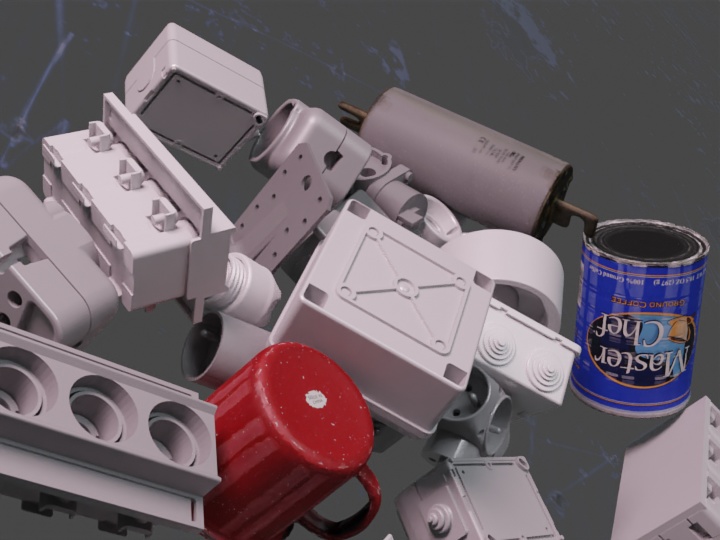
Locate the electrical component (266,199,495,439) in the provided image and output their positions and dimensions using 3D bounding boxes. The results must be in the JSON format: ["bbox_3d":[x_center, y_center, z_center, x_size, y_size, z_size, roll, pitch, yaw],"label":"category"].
[{"bbox_3d":[0.015,0.027,0.637,0.109,0.056,0.108,30,39,-4],"label":"electrical component"}]

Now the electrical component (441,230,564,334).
[{"bbox_3d":[0.103,0.029,0.822,0.108,0.108,0.060,33,40,-24],"label":"electrical component"}]

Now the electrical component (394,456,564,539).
[{"bbox_3d":[0.067,0.157,0.668,0.096,0.061,0.061,10,47,-46],"label":"electrical component"}]

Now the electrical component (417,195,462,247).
[{"bbox_3d":[0.049,-0.028,0.873,0.055,0.047,0.055,32,34,-25],"label":"electrical component"}]

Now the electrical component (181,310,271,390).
[{"bbox_3d":[-0.060,0.057,0.638,0.081,0.043,0.043,25,37,-34],"label":"electrical component"}]

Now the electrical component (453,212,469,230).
[{"bbox_3d":[0.092,-0.067,0.964,0.045,0.055,0.045,32,34,-25],"label":"electrical component"}]

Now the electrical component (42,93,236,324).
[{"bbox_3d":[-0.128,-0.033,0.602,0.063,0.078,0.121,-17,46,-32],"label":"electrical component"}]

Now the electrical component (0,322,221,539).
[{"bbox_3d":[-0.134,0.079,0.500,0.121,0.063,0.078,26,37,-33],"label":"electrical component"}]

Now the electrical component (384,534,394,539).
[{"bbox_3d":[-0.017,0.188,0.520,0.121,0.079,0.063,-32,103,-59],"label":"electrical component"}]

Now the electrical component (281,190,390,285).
[{"bbox_3d":[0.000,0.000,0.776,0.099,0.048,0.100,47,30,-1],"label":"electrical component"}]

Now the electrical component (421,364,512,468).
[{"bbox_3d":[0.066,0.113,0.721,0.079,0.044,0.077,-61,150,-23],"label":"electrical component"}]

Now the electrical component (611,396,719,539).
[{"bbox_3d":[0.260,0.182,0.856,0.062,0.089,0.150,45,30,-5],"label":"electrical component"}]

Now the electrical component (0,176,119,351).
[{"bbox_3d":[-0.173,0.002,0.548,0.095,0.054,0.059,49,30,1],"label":"electrical component"}]

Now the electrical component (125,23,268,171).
[{"bbox_3d":[-0.111,-0.121,0.762,0.096,0.062,0.061,25,37,-34],"label":"electrical component"}]

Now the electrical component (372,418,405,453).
[{"bbox_3d":[0.012,0.071,0.695,0.061,0.062,0.096,27,36,-31],"label":"electrical component"}]

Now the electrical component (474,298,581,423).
[{"bbox_3d":[0.093,0.067,0.763,0.100,0.100,0.048,28,63,-15],"label":"electrical component"}]

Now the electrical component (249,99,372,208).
[{"bbox_3d":[-0.041,-0.085,0.782,0.059,0.053,0.095,34,-5,-21],"label":"electrical component"}]

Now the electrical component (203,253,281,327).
[{"bbox_3d":[-0.081,0.009,0.645,0.062,0.043,0.043,35,30,-45],"label":"electrical component"}]
